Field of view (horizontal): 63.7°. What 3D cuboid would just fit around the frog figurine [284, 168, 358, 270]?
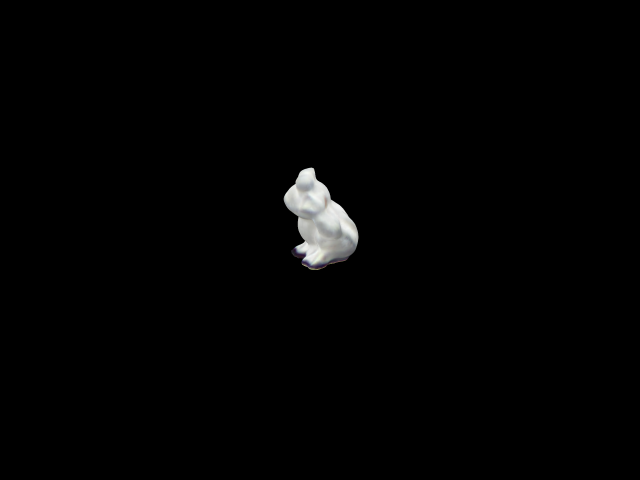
[{"bbox_3d":[0.003,-0.043,0.850,0.123,0.157,0.139,0,17,0],"label":"frog figurine"}]
